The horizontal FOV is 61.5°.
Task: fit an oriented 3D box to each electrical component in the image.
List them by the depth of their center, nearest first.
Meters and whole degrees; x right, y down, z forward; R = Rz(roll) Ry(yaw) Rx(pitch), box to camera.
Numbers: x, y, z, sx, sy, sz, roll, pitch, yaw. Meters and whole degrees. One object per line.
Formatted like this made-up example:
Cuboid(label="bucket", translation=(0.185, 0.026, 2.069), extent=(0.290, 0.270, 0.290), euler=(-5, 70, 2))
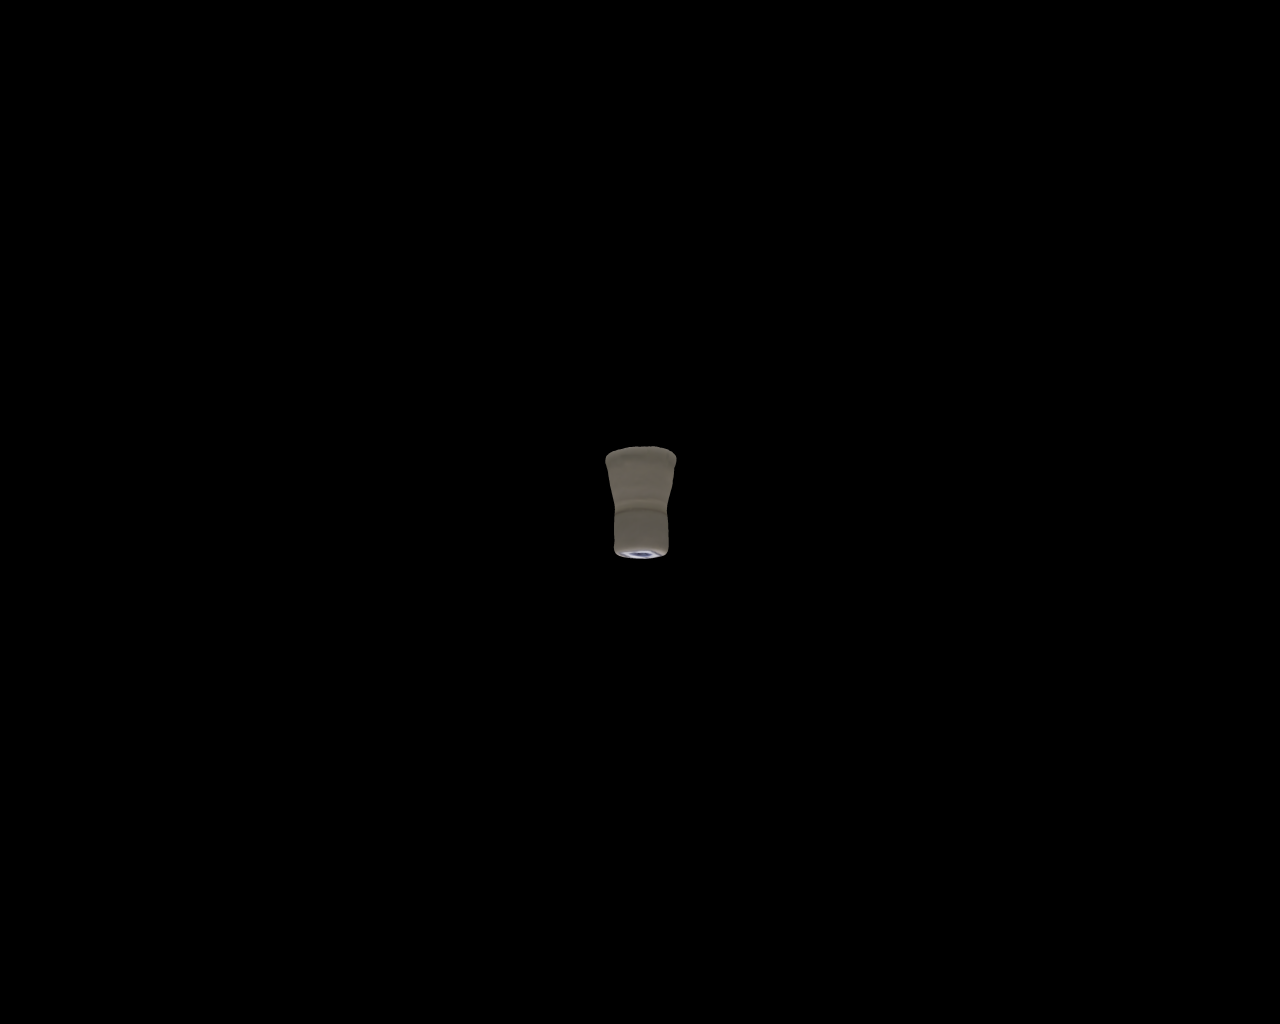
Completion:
Cuboid(label="electrical component", translation=(0.001, -0.003, 0.650), extent=(0.044, 0.065, 0.044), euler=(0, -14, 0))
